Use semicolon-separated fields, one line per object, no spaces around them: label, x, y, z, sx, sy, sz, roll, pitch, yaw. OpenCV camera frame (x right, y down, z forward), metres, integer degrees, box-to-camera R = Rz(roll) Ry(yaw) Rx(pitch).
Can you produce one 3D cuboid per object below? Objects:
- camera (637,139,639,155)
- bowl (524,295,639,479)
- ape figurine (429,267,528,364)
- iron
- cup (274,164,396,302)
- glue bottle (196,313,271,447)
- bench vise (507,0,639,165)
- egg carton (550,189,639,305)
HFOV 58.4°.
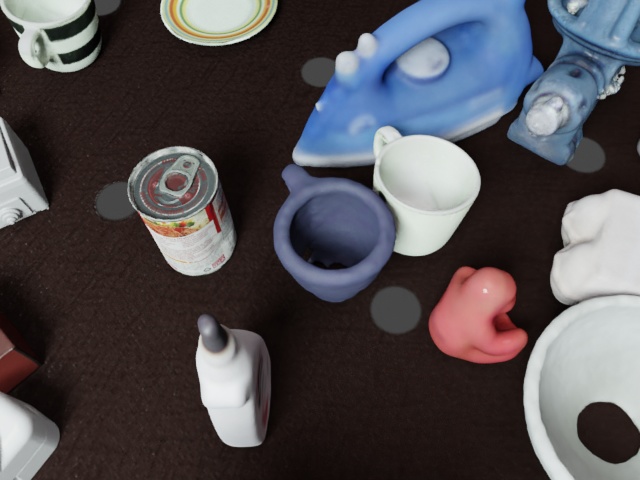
camera;0.391;-0.089;0.504;0.143;0.101;0.136;-21;64;-10
bowl;0.219;0.128;0.407;0.167;0.075;0.167;0;62;1
ape figurine;0.124;0.052;0.439;0.076;0.092;0.077;-9;62;-4
iron;0.087;-0.162;0.524;0.258;0.141;0.118;-27;65;-12
cup;0.004;0.002;0.466;0.092;0.095;0.117;-29;65;-13
glue bottle;-0.058;0.086;0.378;0.037;0.173;0.078;-3;62;0
bench vise;0.252;-0.176;0.484;0.121;0.220;0.207;16;64;10
egg carton;0.267;0.023;0.464;0.150;0.069;0.107;19;64;10
